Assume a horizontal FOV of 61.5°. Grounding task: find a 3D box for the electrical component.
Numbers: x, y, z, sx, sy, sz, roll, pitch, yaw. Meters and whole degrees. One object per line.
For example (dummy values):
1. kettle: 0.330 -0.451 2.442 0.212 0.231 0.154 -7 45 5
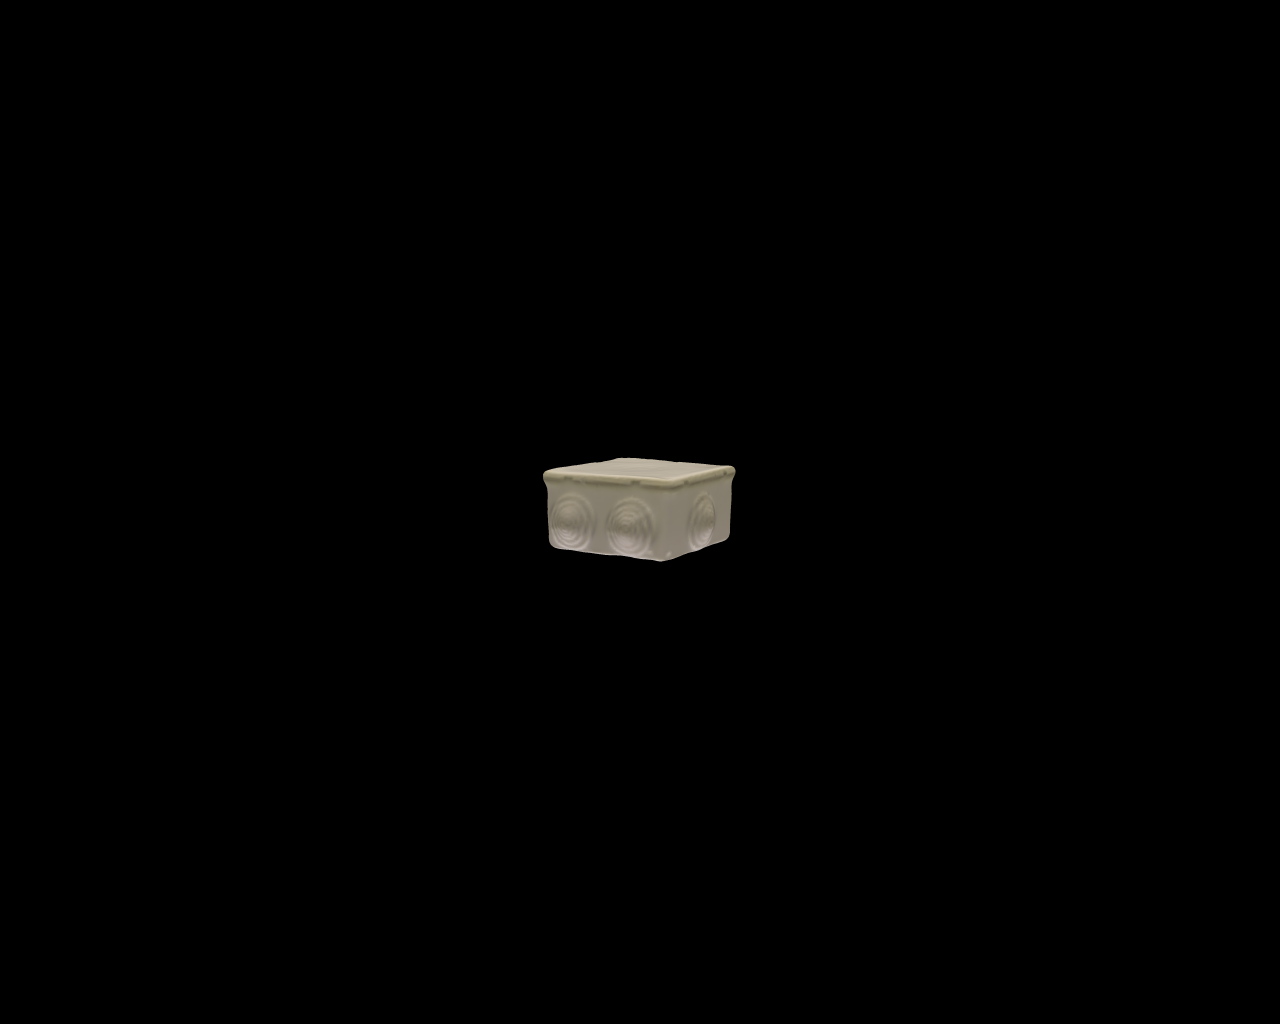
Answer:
1. electrical component: 0.001 -0.003 0.650 0.100 0.048 0.100 6 11 32
